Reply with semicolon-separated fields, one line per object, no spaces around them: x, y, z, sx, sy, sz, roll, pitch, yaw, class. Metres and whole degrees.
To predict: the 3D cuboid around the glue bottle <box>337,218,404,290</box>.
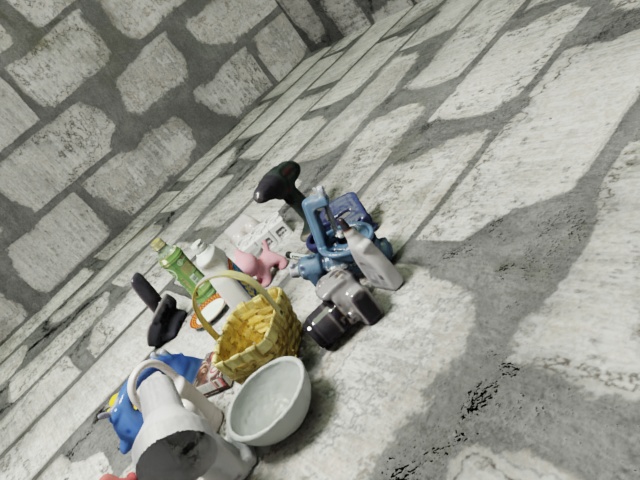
0.086;0.023;1.076;0.037;0.173;0.078;-48;25;-20;glue bottle

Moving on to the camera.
0.023;0.124;1.077;0.137;0.101;0.142;-42;24;-7;camera

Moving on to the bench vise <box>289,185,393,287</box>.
0.013;0.009;1.150;0.207;0.220;0.121;-38;24;4;bench vise

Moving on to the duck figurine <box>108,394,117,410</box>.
-0.436;0.382;1.306;0.104;0.086;0.077;-35;24;10;duck figurine

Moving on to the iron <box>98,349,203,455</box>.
-0.352;0.321;1.223;0.118;0.142;0.258;-18;31;40;iron

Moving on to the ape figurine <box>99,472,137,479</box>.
-0.370;0.463;1.057;0.078;0.092;0.076;-48;25;-20;ape figurine

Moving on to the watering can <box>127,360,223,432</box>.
-0.289;0.308;1.087;0.172;0.194;0.101;-24;28;30;watering can

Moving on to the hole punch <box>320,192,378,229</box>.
0.065;-0.047;1.336;0.108;0.091;0.101;-35;24;10;hole punch

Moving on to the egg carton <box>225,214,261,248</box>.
-0.229;-0.022;1.749;0.107;0.069;0.150;-44;24;-11;egg carton

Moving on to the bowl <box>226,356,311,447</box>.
-0.073;0.283;0.966;0.167;0.075;0.167;-32;25;17;bowl

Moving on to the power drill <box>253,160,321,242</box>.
-0.074;-0.102;1.490;0.075;0.209;0.229;-26;27;28;power drill

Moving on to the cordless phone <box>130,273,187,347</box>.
-0.471;0.189;1.577;0.094;0.185;0.147;-30;25;21;cordless phone

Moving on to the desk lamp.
-0.207;0.321;0.920;0.118;0.214;0.202;-40;24;-2;desk lamp

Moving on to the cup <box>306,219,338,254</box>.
0.030;0.009;1.281;0.091;0.095;0.117;-31;25;19;cup

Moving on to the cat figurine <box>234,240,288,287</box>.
-0.163;0.057;1.449;0.128;0.118;0.067;-49;26;-22;cat figurine
